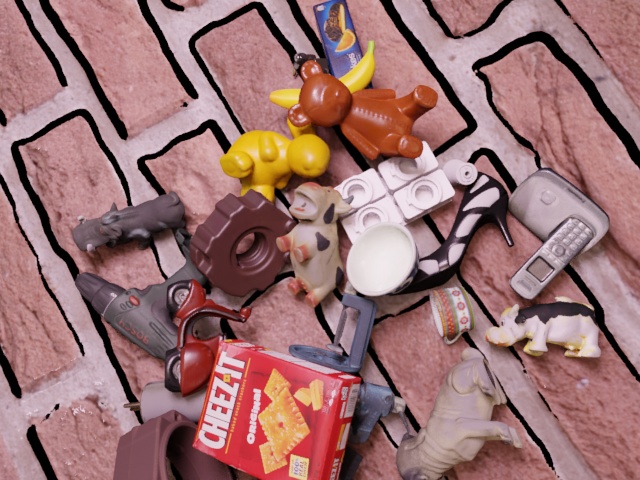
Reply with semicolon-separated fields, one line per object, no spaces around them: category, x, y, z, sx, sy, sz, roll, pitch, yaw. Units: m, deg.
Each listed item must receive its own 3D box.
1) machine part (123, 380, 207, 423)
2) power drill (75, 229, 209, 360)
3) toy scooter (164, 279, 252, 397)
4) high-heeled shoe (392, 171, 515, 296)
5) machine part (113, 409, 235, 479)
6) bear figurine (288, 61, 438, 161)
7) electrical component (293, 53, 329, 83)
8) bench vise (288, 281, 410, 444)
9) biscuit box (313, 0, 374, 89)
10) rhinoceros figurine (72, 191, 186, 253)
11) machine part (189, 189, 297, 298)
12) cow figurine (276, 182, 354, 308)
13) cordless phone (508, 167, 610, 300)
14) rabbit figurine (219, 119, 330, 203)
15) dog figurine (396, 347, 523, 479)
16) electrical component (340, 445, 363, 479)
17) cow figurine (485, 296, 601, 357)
machine part;-0.203;0.263;0.889;0.243;0.079;0.079;-9;81;4
power drill;-0.284;0.078;0.922;0.232;0.086;0.207;44;85;8
toy scooter;-0.177;0.154;0.854;0.135;0.075;0.183;3;83;-16
high-heeled shoe;0.201;-0.012;0.888;0.249;0.086;0.145;-24;66;6
machine part;-0.206;0.371;0.794;0.087;0.201;0.201;-31;125;9
bear figurine;0.060;-0.203;0.829;0.196;0.132;0.120;22;84;-21
electrical component;-0.017;-0.280;0.948;0.045;0.078;0.102;-6;95;-21
bench vise;0.046;0.189;0.853;0.224;0.129;0.240;14;88;5
biscuit box;0.044;-0.321;0.950;0.063;0.059;0.202;-17;81;4
rhinoceros figurine;-0.324;-0.026;0.926;0.190;0.112;0.073;-18;83;-4
machine part;-0.119;0.009;0.870;0.179;0.179;0.056;-52;46;-2
cow figurine;-0.002;-0.003;0.863;0.127;0.194;0.086;-34;40;-32
cordless phone;0.348;-0.008;0.864;0.147;0.088;0.184;42;93;10
rabbit figurine;-0.051;-0.135;0.898;0.173;0.121;0.162;0;41;37
dog figurine;0.192;0.276;0.841;0.191;0.121;0.172;-25;46;19
electrical component;0.027;0.346;0.847;0.119;0.075;0.048;42;68;-23
cow figurine;0.348;0.133;0.849;0.167;0.068;0.098;6;77;4
